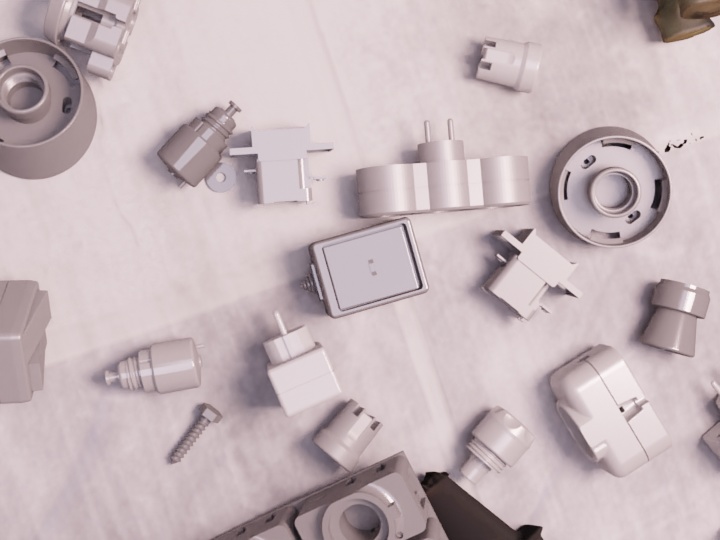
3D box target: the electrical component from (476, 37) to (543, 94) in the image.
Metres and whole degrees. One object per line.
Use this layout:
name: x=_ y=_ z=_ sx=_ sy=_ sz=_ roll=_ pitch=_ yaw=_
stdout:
electrical component: x=0.120 y=-0.167 z=0.868 sx=0.046 sy=0.040 sz=0.040 roll=12 pitch=89 yaw=1

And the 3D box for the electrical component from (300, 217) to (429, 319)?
electrical component: x=0.000 y=0.000 z=0.846 sx=0.096 sy=0.061 sz=0.061 roll=-16 pitch=92 yaw=-5

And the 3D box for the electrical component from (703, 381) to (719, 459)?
electrical component: x=0.319 y=0.114 z=0.883 sx=0.083 sy=0.047 sz=0.075 roll=-41 pitch=94 yaw=-4

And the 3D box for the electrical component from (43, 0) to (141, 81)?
electrical component: x=-0.207 y=-0.193 z=0.828 sx=0.057 sy=0.058 sz=0.078 roll=20 pitch=89 yaw=-8

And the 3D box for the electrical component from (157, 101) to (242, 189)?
electrical component: x=-0.124 y=-0.101 z=0.845 sx=0.040 sy=0.040 sz=0.078 roll=43 pitch=87 yaw=-4

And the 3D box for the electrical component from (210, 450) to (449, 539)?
electrical component: x=-0.028 y=0.231 z=0.825 sx=0.186 sy=0.060 sz=0.105 roll=-26 pitch=93 yaw=9

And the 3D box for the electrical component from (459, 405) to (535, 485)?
electrical component: x=0.107 y=0.144 z=0.866 sx=0.043 sy=0.043 sz=0.062 roll=42 pitch=88 yaw=-4

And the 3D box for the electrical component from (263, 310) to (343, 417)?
electrical component: x=-0.051 y=0.067 z=0.840 sx=0.047 sy=0.066 sz=0.076 roll=-23 pitch=92 yaw=-5

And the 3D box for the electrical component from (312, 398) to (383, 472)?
electrical component: x=-0.009 y=0.131 z=0.858 sx=0.040 sy=0.040 sz=0.046 roll=41 pitch=81 yaw=-4

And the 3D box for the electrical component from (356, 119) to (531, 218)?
electrical component: x=0.065 y=-0.083 z=0.856 sx=0.138 sy=0.052 sz=0.073 roll=-5 pitch=91 yaw=-6

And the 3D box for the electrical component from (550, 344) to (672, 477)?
electrical component: x=0.198 y=0.116 z=0.868 sx=0.059 sy=0.054 sz=0.095 roll=-32 pitch=93 yaw=-4

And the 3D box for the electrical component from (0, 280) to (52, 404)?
electrical component: x=-0.267 y=0.050 z=0.810 sx=0.061 sy=0.096 sz=0.061 roll=-2 pitch=120 yaw=-5

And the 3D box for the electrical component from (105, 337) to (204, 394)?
electrical component: x=-0.159 y=0.078 z=0.843 sx=0.078 sy=0.040 sz=0.040 roll=-10 pitch=91 yaw=-5

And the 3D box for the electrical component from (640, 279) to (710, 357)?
electrical component: x=0.258 y=0.039 z=0.878 sx=0.045 sy=0.045 sz=0.055 roll=17 pitch=89 yaw=-5

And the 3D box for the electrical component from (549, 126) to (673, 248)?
electrical component: x=0.205 y=-0.066 z=0.875 sx=0.099 sy=0.064 sz=0.099 roll=1 pitch=99 yaw=5

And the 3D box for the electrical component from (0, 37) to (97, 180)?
electrical component: x=-0.256 y=-0.127 z=0.833 sx=0.099 sy=0.064 sz=0.099 roll=1 pitch=76 yaw=-6

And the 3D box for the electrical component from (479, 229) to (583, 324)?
electrical component: x=0.135 y=0.005 z=0.868 sx=0.081 sy=0.042 sz=0.063 roll=39 pitch=89 yaw=-3

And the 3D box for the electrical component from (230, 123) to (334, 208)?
electrical component: x=-0.061 y=-0.082 z=0.850 sx=0.081 sy=0.042 sz=0.063 roll=-4 pitch=92 yaw=-5
